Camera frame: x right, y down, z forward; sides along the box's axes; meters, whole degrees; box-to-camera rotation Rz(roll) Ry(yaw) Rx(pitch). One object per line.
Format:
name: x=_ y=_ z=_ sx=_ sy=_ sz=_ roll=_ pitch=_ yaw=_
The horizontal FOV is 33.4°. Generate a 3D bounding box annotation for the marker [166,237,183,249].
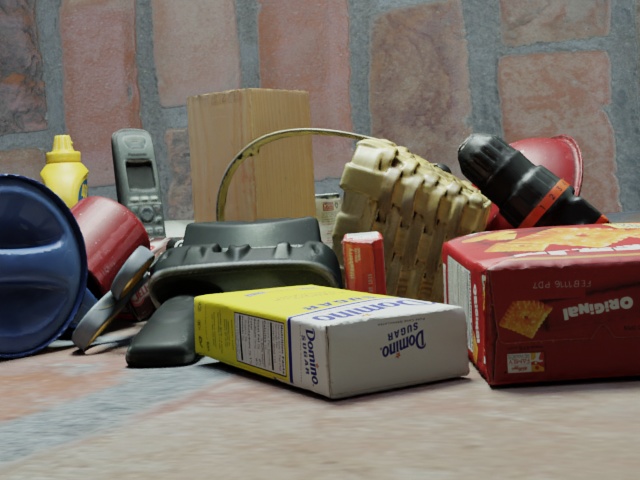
marker: x=-0.111 y=0.009 z=0.922 sx=0.020 sy=0.020 sz=0.121 roll=-5 pitch=4 yaw=-22

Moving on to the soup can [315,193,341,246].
soup can: x=-0.008 y=0.001 z=1.174 sx=0.068 sy=0.102 sz=0.068 roll=-4 pitch=3 yaw=0

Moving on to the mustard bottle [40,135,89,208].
mustard bottle: x=-0.307 y=-0.031 z=1.298 sx=0.058 sy=0.191 sz=0.096 roll=-4 pitch=3 yaw=-6

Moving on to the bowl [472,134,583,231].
bowl: x=0.183 y=-0.036 z=1.024 sx=0.055 sy=0.162 sz=0.162 roll=22 pitch=-4 yaw=-15

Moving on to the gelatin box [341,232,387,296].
gelatin box: x=0.032 y=0.033 z=0.772 sx=0.030 sy=0.073 sz=0.089 roll=-3 pitch=3 yaw=2

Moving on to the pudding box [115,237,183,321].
pudding box: x=-0.167 y=0.035 z=1.012 sx=0.090 sy=0.039 sz=0.113 roll=0 pitch=24 yaw=41

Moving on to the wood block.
wood block: x=-0.065 y=-0.041 z=1.054 sx=0.090 sy=0.206 sz=0.090 roll=-1 pitch=4 yaw=40

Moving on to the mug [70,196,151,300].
mug: x=-0.204 y=0.022 z=0.926 sx=0.117 sy=0.093 sz=0.081 roll=-51 pitch=3 yaw=47

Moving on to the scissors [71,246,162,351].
scissors: x=-0.140 y=0.021 z=0.849 sx=0.016 sy=0.096 sz=0.201 roll=36 pitch=28 yaw=-3

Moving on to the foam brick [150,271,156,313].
foam brick: x=-0.108 y=0.044 z=0.946 sx=0.052 sy=0.051 sz=0.078 roll=-7 pitch=4 yaw=-43

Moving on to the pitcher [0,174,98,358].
pitcher: x=-0.299 y=0.032 z=0.854 sx=0.243 sy=0.149 sz=0.144 roll=-5 pitch=16 yaw=43

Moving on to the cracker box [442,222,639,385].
cracker box: x=0.167 y=0.031 z=0.654 sx=0.164 sy=0.072 sz=0.213 roll=-4 pitch=3 yaw=1

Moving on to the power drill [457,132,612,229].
power drill: x=0.191 y=-0.014 z=0.863 sx=0.057 sy=0.184 sz=0.187 roll=-48 pitch=-10 yaw=10

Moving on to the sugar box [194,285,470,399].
sugar box: x=0.000 y=0.055 z=0.640 sx=0.093 sy=0.048 sz=0.177 roll=-5 pitch=2 yaw=-30

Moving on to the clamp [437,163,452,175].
clamp: x=0.107 y=-0.010 z=1.210 sx=0.165 sy=0.036 sz=0.209 roll=-48 pitch=-19 yaw=10
